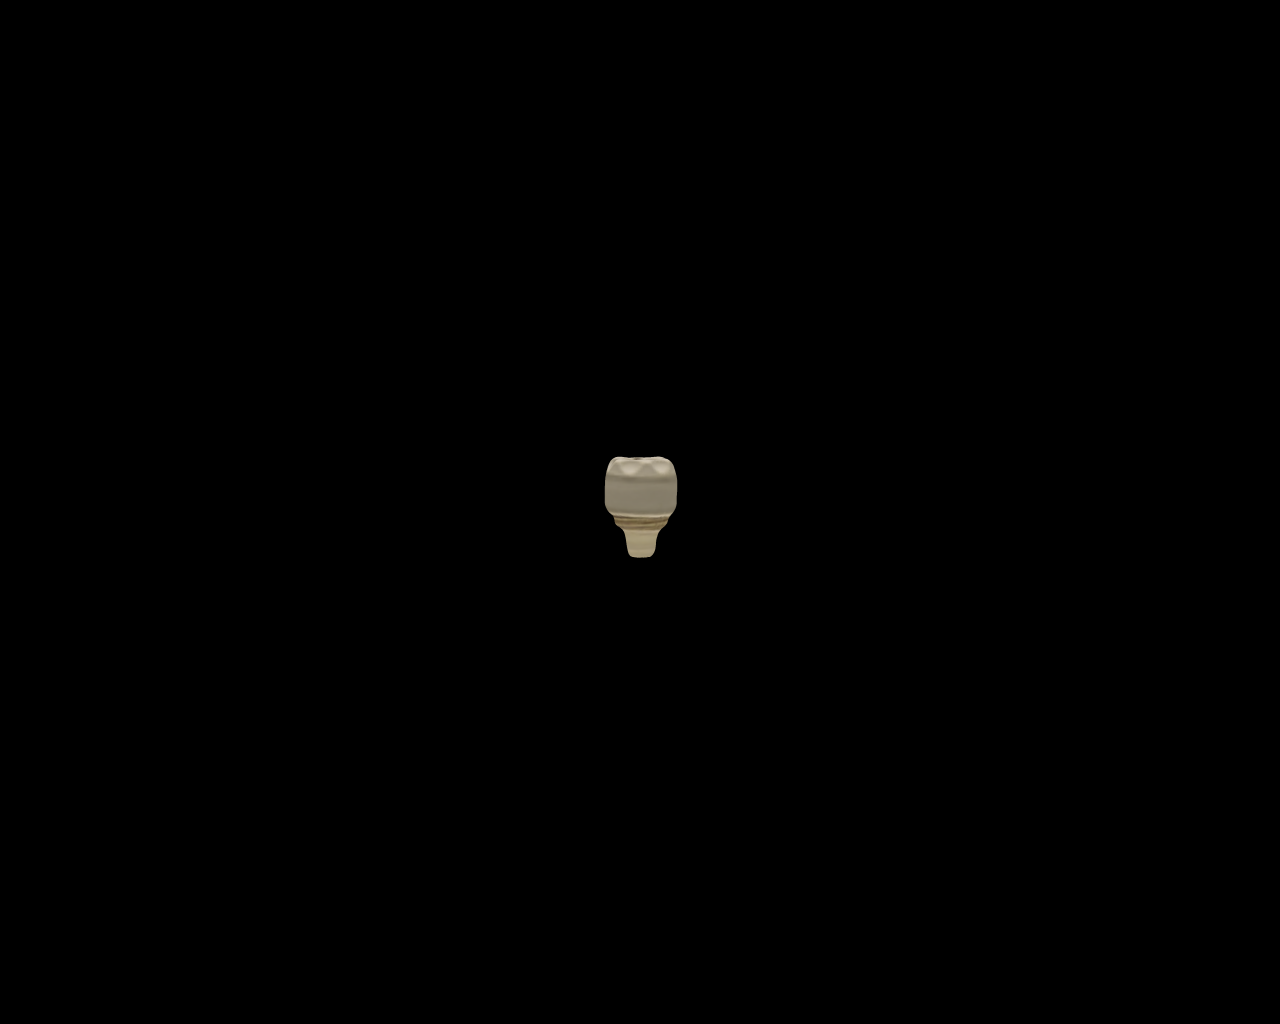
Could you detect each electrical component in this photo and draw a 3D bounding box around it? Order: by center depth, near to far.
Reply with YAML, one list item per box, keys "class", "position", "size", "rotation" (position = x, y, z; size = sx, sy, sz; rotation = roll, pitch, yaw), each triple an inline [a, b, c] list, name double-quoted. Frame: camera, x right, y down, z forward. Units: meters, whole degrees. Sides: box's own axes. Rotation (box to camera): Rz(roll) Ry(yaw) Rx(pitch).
- class: "electrical component"
  position: [0.001, -0.003, 0.650]
  size: [0.043, 0.062, 0.043]
  rotation: [0, 7, 0]
